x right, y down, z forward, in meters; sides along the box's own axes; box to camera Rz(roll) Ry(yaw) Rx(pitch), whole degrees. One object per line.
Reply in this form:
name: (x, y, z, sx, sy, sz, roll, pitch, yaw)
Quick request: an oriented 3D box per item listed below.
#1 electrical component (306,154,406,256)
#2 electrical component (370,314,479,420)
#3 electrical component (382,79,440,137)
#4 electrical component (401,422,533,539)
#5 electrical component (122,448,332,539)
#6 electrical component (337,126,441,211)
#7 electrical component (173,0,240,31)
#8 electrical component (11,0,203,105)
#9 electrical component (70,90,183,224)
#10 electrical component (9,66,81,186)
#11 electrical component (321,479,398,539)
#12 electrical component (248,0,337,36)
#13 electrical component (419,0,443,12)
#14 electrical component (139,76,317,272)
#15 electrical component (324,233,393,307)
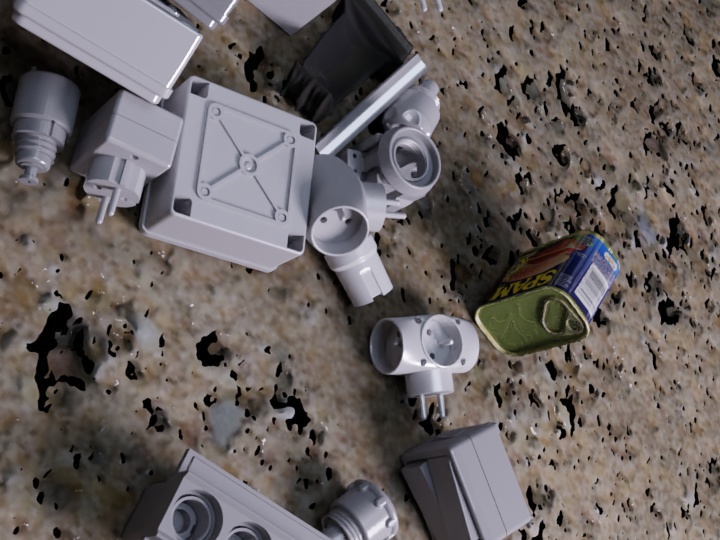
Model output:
electrical component: (-0.005, -0.048, 0.804, 0.079, 0.044, 0.077, 3, 34, -17)
electrical component: (0.053, 0.077, 0.838, 0.077, 0.044, 0.079, 3, 75, -36)
electrical component: (0.047, -0.134, 0.899, 0.043, 0.043, 0.062, 42, 54, -19)
electrical component: (0.080, 0.173, 0.818, 0.061, 0.062, 0.096, -20, 88, -39)
electrical component: (-0.086, 0.181, 0.692, 0.121, 0.063, 0.078, 38, 57, -22)
electrical component: (0.027, -0.081, 0.859, 0.078, 0.057, 0.058, 11, 70, -34)
electrical component: (-0.132, -0.225, 0.749, 0.109, 0.108, 0.056, 36, 96, -23)
electrical component: (-0.168, -0.169, 0.706, 0.109, 0.108, 0.056, 29, 101, -26)
electrical component: (-0.160, -0.067, 0.711, 0.047, 0.066, 0.076, 24, 63, -29)
electrical component: (-0.208, -0.093, 0.700, 0.040, 0.040, 0.078, 19, 66, -31)
electrical component: (-0.007, 0.182, 0.763, 0.062, 0.048, 0.048, -31, 95, -31)
electrical component: (-0.075, -0.265, 0.819, 0.150, 0.089, 0.061, 37, 57, -22)
electrical component: (0.054, -0.264, 0.944, 0.077, 0.043, 0.079, -11, 83, -38)
electrical component: (-0.093, -0.066, 0.767, 0.109, 0.056, 0.108, 18, 66, -31)
electrical component: (0.000, 0.000, 0.827, 0.040, 0.040, 0.046, -35, 103, -38)
